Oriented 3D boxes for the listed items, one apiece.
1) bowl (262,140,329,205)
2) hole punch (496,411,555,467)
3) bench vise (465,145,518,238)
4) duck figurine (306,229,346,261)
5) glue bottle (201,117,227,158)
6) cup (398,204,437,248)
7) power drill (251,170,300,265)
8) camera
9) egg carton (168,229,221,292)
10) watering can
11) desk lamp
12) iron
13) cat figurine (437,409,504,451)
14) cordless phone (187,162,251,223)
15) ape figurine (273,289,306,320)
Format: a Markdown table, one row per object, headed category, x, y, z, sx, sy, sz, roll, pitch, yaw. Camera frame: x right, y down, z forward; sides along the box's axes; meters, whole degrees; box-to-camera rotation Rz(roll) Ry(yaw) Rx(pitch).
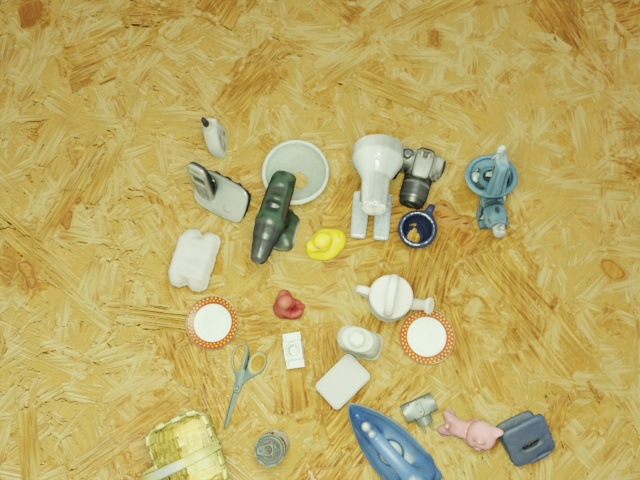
| category | x | y | z | sx | sy | sz | roll | pitch | yaw |
| --- | --- | --- | --- | --- | --- | --- | --- | --- | --- |
| bowl | -0.059 | -0.161 | 1.435 | 0.167 | 0.075 | 0.167 | -1 | 78 | 3 |
| hole punch | 0.461 | 0.443 | 1.271 | 0.108 | 0.091 | 0.101 | -26 | 78 | -2 |
| bench vise | 0.416 | -0.121 | 1.323 | 0.121 | 0.220 | 0.207 | -24 | 78 | -1 |
| duck figurine | 0.013 | 0.005 | 1.391 | 0.104 | 0.086 | 0.077 | -22 | 78 | -1 |
| glue bottle | -0.266 | -0.266 | 1.419 | 0.037 | 0.173 | 0.078 | 1 | 78 | 4 |
| cup | 0.237 | -0.029 | 1.379 | 0.091 | 0.095 | 0.118 | 31 | 82 | 9 |
| power drill | -0.102 | -0.038 | 1.344 | 0.075 | 0.208 | 0.230 | 11 | 79 | 6 |
| camera | 0.224 | -0.155 | 1.403 | 0.143 | 0.101 | 0.137 | 16 | 80 | 7 |
| egg carton | -0.309 | 0.049 | 1.410 | 0.107 | 0.069 | 0.150 | 13 | 80 | 6 |
| watering can | 0.168 | 0.129 | 1.301 | 0.173 | 0.194 | 0.101 | -8 | 78 | 2 |
| desk lamp | 0.130 | -0.118 | 1.344 | 0.118 | 0.213 | 0.203 | 4 | 79 | 5 |
| iron | 0.150 | 0.463 | 1.261 | 0.119 | 0.141 | 0.258 | -44 | 79 | -5 |
| cat figurine | 0.333 | 0.426 | 1.269 | 0.127 | 0.118 | 0.067 | 15 | 80 | 7 |
| cordless phone | -0.247 | -0.121 | 1.382 | 0.147 | 0.185 | 0.094 | 24 | 81 | 8 |
| ape figurine | -0.078 | 0.153 | 1.363 | 0.076 | 0.092 | 0.078 | -18 | 78 | 0 |
